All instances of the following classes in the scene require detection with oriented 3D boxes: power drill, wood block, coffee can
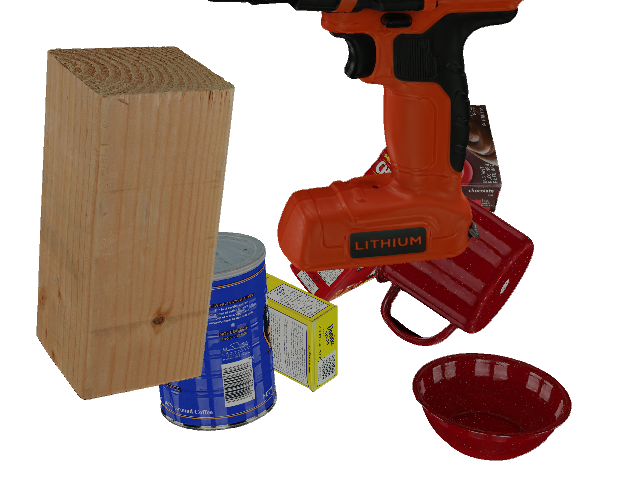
[{"bbox_3d":[0.019,-0.076,0.537,0.184,0.188,0.057,-4,33,-13],"label":"power drill"},{"bbox_3d":[-0.124,-0.013,0.691,0.090,0.206,0.090,-8,30,-33],"label":"wood block"},{"bbox_3d":[-0.092,0.075,0.908,0.103,0.140,0.103,-3,20,1],"label":"coffee can"}]

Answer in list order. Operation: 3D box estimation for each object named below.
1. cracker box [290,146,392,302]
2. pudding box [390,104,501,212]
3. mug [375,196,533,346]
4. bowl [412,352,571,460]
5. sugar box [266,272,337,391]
[{"bbox_3d":[0.079,-0.032,1.252,0.163,0.072,0.214,-23,-22,-50],"label":"cracker box"},{"bbox_3d":[0.108,-0.075,0.954,0.090,0.039,0.113,1,44,-3],"label":"pudding box"},{"bbox_3d":[0.092,0.023,0.768,0.081,0.117,0.093,35,-3,19],"label":"mug"},{"bbox_3d":[0.173,0.178,1.099,0.162,0.055,0.162,3,23,-1],"label":"bowl"},{"bbox_3d":[-0.060,0.083,1.138,0.176,0.093,0.048,26,39,36],"label":"sugar box"}]
